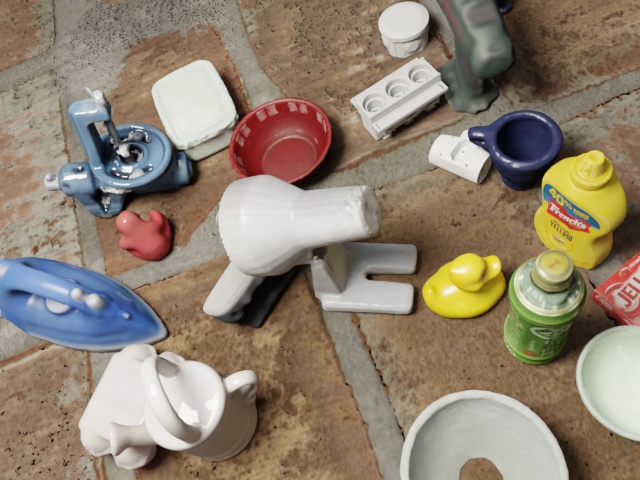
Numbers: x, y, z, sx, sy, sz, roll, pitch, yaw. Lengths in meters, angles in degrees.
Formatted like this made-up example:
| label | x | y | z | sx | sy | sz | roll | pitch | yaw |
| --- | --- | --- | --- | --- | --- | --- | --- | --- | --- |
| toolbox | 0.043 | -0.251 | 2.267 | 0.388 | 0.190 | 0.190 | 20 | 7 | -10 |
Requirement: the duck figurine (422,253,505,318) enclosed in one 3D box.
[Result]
| label | x | y | z | sx | sy | sz | roll | pitch | yaw |
| --- | --- | --- | --- | --- | --- | --- | --- | --- | --- |
| duck figurine | 0.176 | 0.049 | 0.703 | 0.104 | 0.086 | 0.077 | -18 | 61 | 5 |

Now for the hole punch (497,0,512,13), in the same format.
| label | x | y | z | sx | sy | sz | roll | pitch | yaw |
| --- | --- | --- | --- | --- | --- | --- | --- | --- | --- |
| hole punch | 0.251 | -0.420 | 0.919 | 0.108 | 0.091 | 0.101 | -4 | 63 | 13 |

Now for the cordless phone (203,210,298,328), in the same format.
| label | x | y | z | sx | sy | sz | roll | pitch | yaw |
| --- | --- | --- | --- | --- | --- | --- | --- | --- | --- |
| cordless phone | -0.111 | 0.023 | 0.734 | 0.094 | 0.185 | 0.148 | 22 | 71 | 24 |

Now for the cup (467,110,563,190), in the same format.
| label | x | y | z | sx | sy | sz | roll | pitch | yaw |
| --- | --- | --- | --- | --- | --- | --- | --- | --- | --- |
| cup | 0.254 | -0.111 | 0.759 | 0.117 | 0.095 | 0.092 | 15 | 68 | 21 |

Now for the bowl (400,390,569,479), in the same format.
| label | x | y | z | sx | sy | sz | roll | pitch | yaw |
| --- | --- | --- | --- | --- | --- | --- | --- | --- | --- |
| bowl | 0.171 | 0.250 | 0.608 | 0.167 | 0.075 | 0.167 | -6 | 62 | 12 |

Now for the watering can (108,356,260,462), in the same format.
| label | x | y | z | sx | sy | sz | roll | pitch | yaw |
| --- | --- | --- | --- | --- | --- | --- | --- | --- | --- |
| watering can | -0.155 | 0.195 | 0.653 | 0.100 | 0.194 | 0.173 | 38 | 78 | 28 |

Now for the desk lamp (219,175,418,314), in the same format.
| label | x | y | z | sx | sy | sz | roll | pitch | yaw |
| --- | --- | --- | --- | --- | --- | --- | --- | --- | --- |
| desk lamp | 0.006 | 0.002 | 0.697 | 0.202 | 0.214 | 0.118 | 1 | 64 | 15 |

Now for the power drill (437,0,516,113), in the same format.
| label | x | y | z | sx | sy | sz | roll | pitch | yaw |
| --- | --- | --- | --- | --- | --- | --- | --- | --- | --- |
| power drill | 0.200 | -0.289 | 0.798 | 0.075 | 0.209 | 0.229 | -20 | 60 | 4 |

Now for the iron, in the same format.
| label | x | y | z | sx | sy | sz | roll | pitch | yaw |
| --- | --- | --- | --- | --- | --- | --- | --- | --- | --- |
| iron | -0.347 | 0.080 | 0.792 | 0.257 | 0.142 | 0.119 | 11 | 67 | 19 |

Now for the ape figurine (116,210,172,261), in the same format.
| label | x | y | z | sx | sy | sz | roll | pitch | yaw |
| --- | --- | --- | --- | --- | --- | --- | --- | --- | --- |
| ape figurine | -0.266 | -0.014 | 0.847 | 0.078 | 0.092 | 0.076 | -29 | 60 | -1 |

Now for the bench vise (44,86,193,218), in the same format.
| label | x | y | z | sx | sy | sz | roll | pitch | yaw |
| --- | --- | --- | --- | --- | --- | --- | --- | --- | --- |
| bench vise | -0.318 | -0.116 | 0.839 | 0.207 | 0.220 | 0.121 | -32 | 60 | -2 |

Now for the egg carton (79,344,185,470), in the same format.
| label | x | y | z | sx | sy | sz | roll | pitch | yaw |
| --- | --- | --- | --- | --- | --- | --- | --- | --- | --- |
| egg carton | -0.237 | 0.211 | 0.738 | 0.107 | 0.069 | 0.150 | 12 | 67 | 20 |
